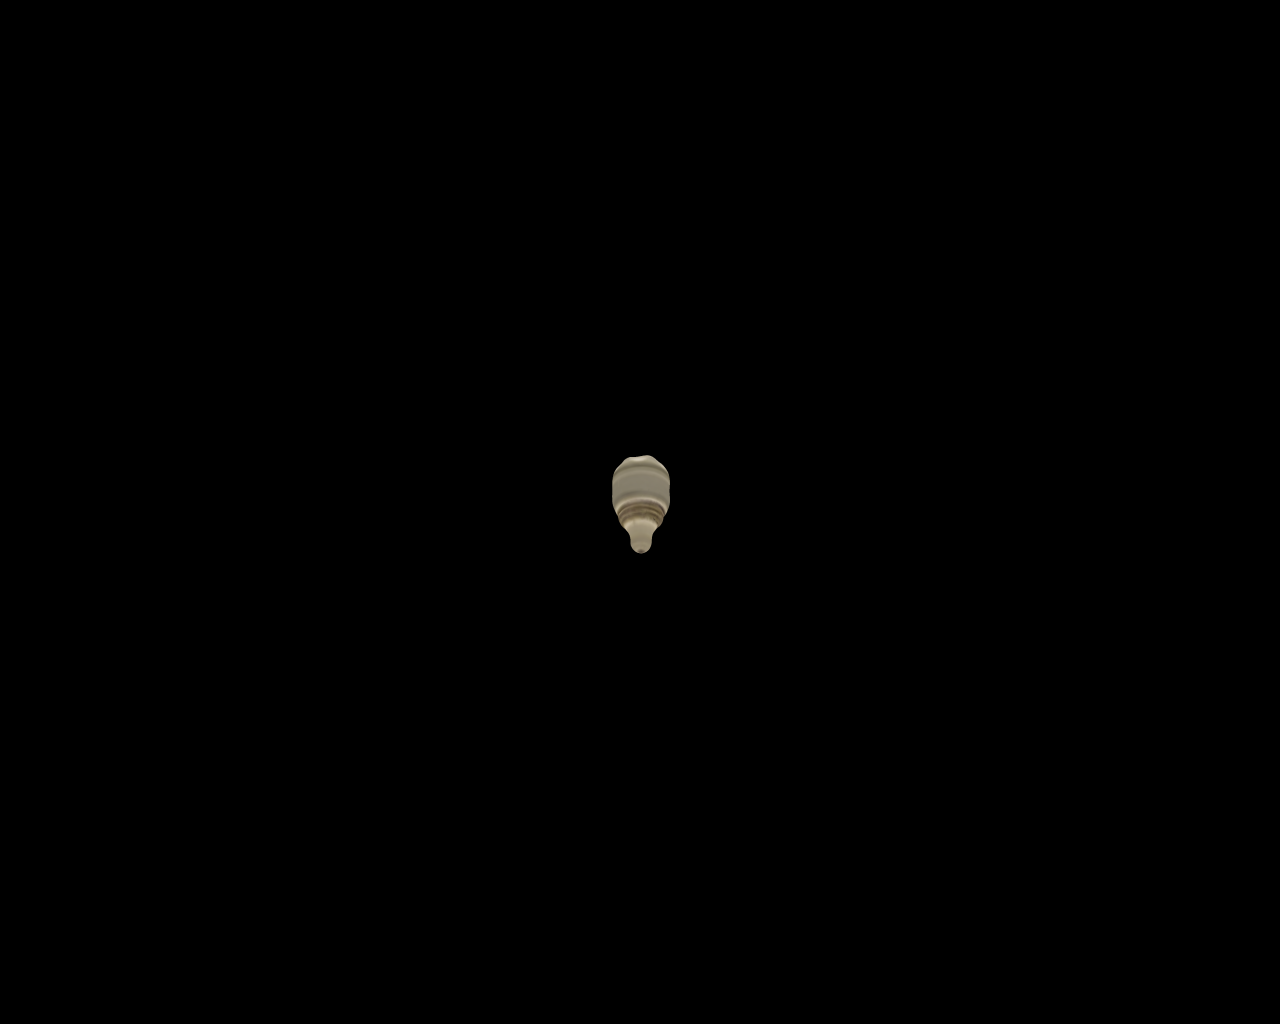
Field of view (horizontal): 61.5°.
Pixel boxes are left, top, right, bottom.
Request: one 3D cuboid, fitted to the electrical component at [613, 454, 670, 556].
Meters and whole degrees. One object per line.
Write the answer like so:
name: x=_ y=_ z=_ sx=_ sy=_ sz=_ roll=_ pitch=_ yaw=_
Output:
electrical component: x=0.001 y=-0.003 z=0.650 sx=0.035 sy=0.061 sz=0.035 roll=0 pitch=-30 yaw=0
